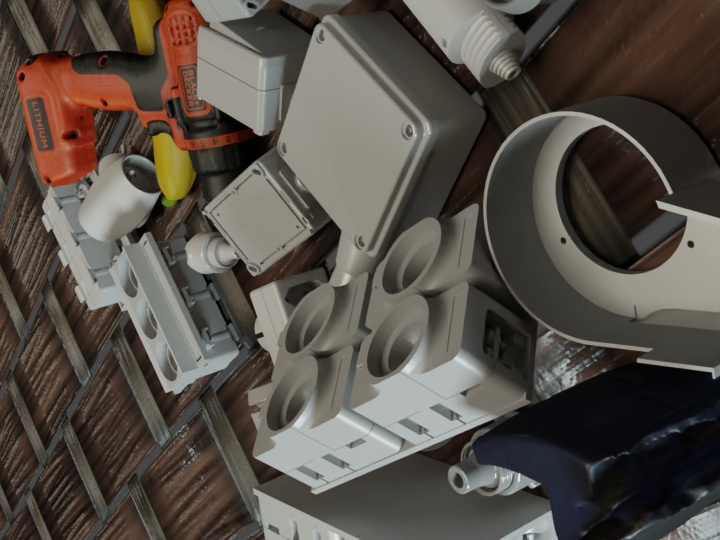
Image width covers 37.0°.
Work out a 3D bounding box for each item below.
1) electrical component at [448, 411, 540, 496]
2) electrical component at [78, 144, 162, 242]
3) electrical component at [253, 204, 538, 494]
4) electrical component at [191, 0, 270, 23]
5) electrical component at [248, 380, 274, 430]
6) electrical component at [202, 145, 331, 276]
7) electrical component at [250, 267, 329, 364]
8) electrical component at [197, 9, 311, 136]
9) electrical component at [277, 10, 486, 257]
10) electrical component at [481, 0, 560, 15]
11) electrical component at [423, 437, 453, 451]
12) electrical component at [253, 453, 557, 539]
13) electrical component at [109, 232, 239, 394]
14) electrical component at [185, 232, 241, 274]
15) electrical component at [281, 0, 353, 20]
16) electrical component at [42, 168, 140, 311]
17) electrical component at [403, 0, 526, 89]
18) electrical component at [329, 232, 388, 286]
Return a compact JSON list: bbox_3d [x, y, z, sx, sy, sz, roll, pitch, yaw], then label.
[{"bbox_3d":[0.081,0.115,0.646,0.048,0.062,0.048,25,123,46],"label":"electrical component"},{"bbox_3d":[-0.216,-0.078,0.970,0.077,0.044,0.079,-40,47,34],"label":"electrical component"},{"bbox_3d":[0.016,0.049,0.631,0.186,0.060,0.105,-32,35,43],"label":"electrical component"},{"bbox_3d":[-0.074,-0.212,0.693,0.061,0.096,0.061,8,141,51],"label":"electrical component"},{"bbox_3d":[-0.052,0.109,0.824,0.078,0.058,0.057,-25,87,54],"label":"electrical component"},{"bbox_3d":[-0.051,-0.050,0.748,0.061,0.061,0.096,52,138,-4],"label":"electrical component"},{"bbox_3d":[-0.054,0.042,0.806,0.077,0.047,0.065,-22,86,54],"label":"electrical component"},{"bbox_3d":[-0.061,-0.135,0.729,0.096,0.062,0.061,34,130,41],"label":"electrical component"},{"bbox_3d":[0.010,-0.084,0.661,0.108,0.056,0.108,51,139,27],"label":"electrical component"},{"bbox_3d":[0.087,-0.152,0.531,0.066,0.055,0.048,-6,99,54],"label":"electrical component"},{"bbox_3d":[0.035,0.083,0.701,0.047,0.055,0.055,23,122,51],"label":"electrical component"},{"bbox_3d":[0.029,0.175,0.703,0.186,0.105,0.060,9,112,51],"label":"electrical component"},{"bbox_3d":[-0.159,0.035,0.929,0.121,0.063,0.079,62,143,14],"label":"electrical component"},{"bbox_3d":[-0.115,-0.014,0.875,0.061,0.035,0.035,-1,104,51],"label":"electrical component"},{"bbox_3d":[-0.014,-0.204,0.616,0.113,0.057,0.078,-19,58,54],"label":"electrical component"},{"bbox_3d":[-0.251,-0.027,1.024,0.121,0.063,0.078,61,143,15],"label":"electrical component"},{"bbox_3d":[0.060,-0.134,0.584,0.081,0.043,0.043,56,141,22],"label":"electrical component"},{"bbox_3d":[0.000,0.000,0.724,0.044,0.044,0.065,37,127,39],"label":"electrical component"}]
